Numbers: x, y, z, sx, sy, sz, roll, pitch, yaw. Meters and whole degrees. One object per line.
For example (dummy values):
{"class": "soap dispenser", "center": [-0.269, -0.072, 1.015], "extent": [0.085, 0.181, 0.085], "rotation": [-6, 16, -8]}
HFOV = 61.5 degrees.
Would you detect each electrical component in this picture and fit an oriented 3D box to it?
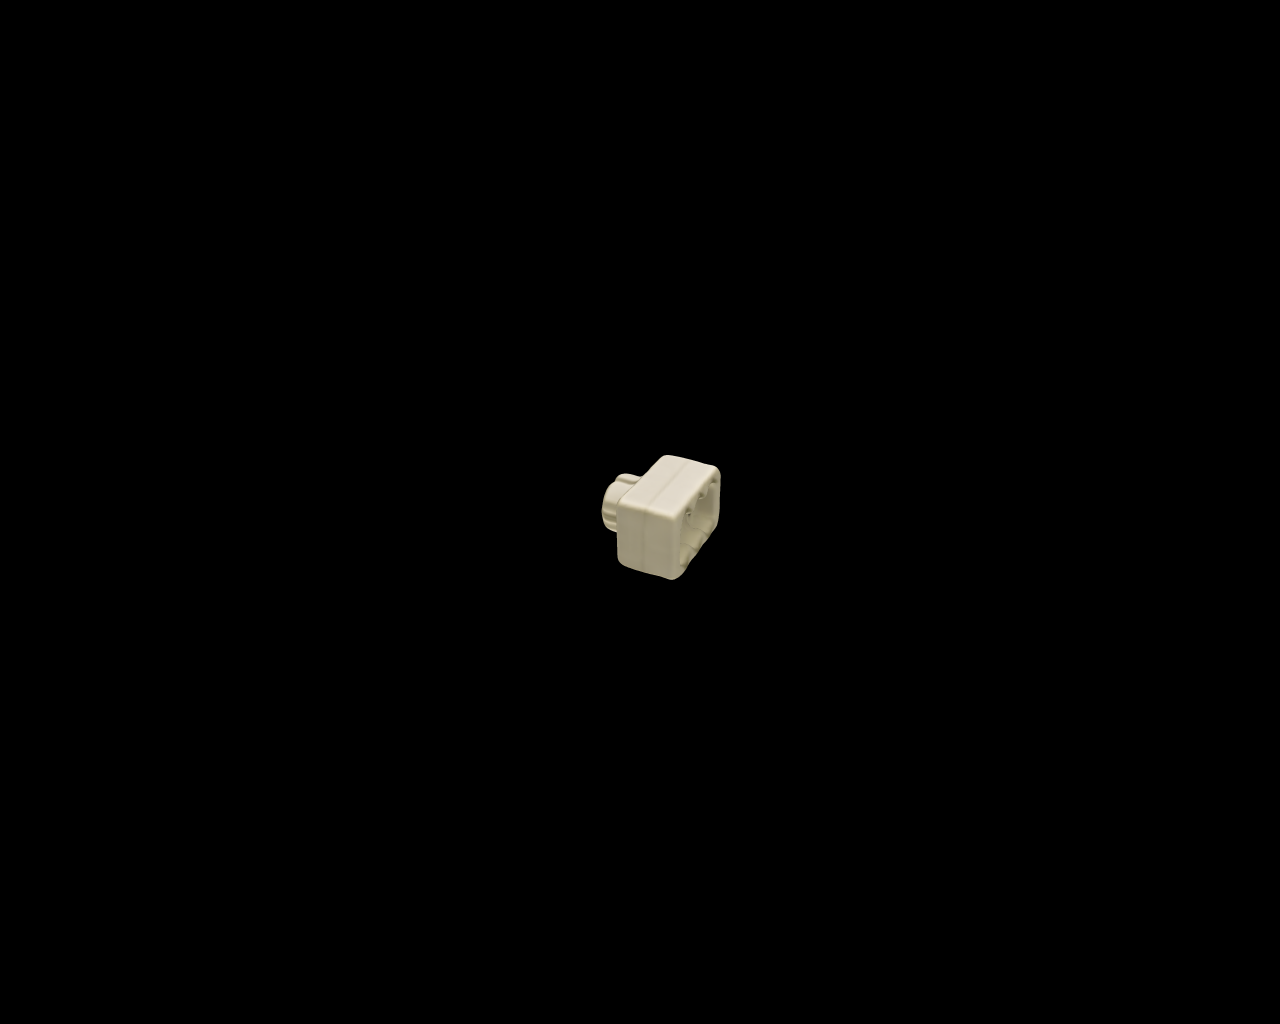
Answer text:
{"class": "electrical component", "center": [0.001, -0.003, 0.650], "extent": [0.077, 0.047, 0.066], "rotation": [16, 37, 22]}
